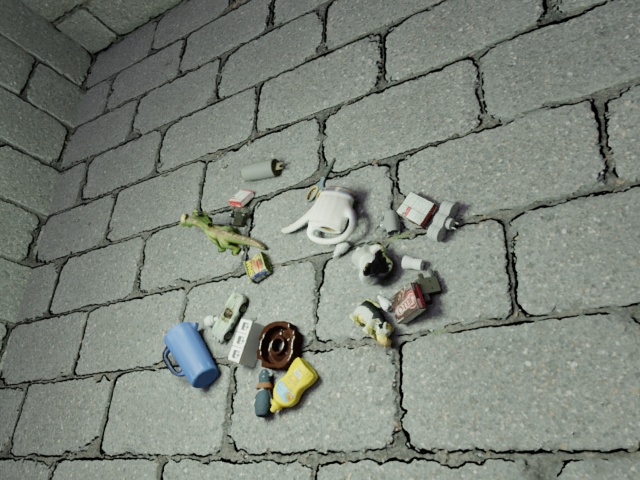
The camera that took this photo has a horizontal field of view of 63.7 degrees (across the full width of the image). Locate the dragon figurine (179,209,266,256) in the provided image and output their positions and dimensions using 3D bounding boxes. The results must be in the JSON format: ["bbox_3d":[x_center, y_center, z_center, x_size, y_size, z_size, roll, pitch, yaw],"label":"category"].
[{"bbox_3d":[-0.421,-0.045,2.088,0.411,0.239,0.124,6,67,39],"label":"dragon figurine"}]

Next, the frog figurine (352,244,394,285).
[{"bbox_3d":[0.170,0.080,1.716,0.159,0.122,0.138,173,113,-73],"label":"frog figurine"}]

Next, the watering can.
[{"bbox_3d":[0.006,-0.096,1.903,0.348,0.102,0.227,9,71,42],"label":"watering can"}]
